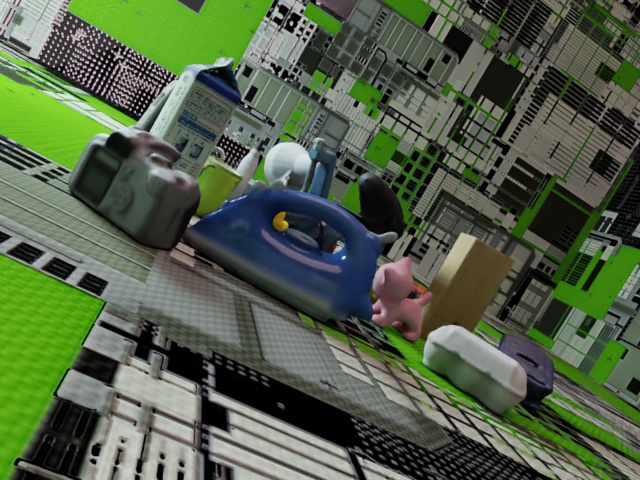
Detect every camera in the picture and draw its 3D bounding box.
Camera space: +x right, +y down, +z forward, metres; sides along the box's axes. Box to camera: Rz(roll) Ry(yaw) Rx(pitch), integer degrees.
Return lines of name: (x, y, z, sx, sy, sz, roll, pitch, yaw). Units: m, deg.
camera: (-0.186, -0.061, 0.662, 0.142, 0.101, 0.137, 32, 5, 26)

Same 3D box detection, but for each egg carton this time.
egg carton: (0.220, 0.179, 0.809, 0.150, 0.069, 0.107, 32, 5, 21)

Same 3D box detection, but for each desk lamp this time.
desk lamp: (-0.061, -0.115, 1.341, 0.118, 0.213, 0.202, 26, 6, -41)

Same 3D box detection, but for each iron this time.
iron: (-0.031, -0.001, 0.734, 0.259, 0.141, 0.118, 29, 4, -11)

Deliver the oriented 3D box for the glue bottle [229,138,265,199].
glue bottle: (-0.168, -0.147, 1.266, 0.037, 0.173, 0.078, 29, 4, -12)

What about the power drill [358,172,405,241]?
power drill: (0.079, -0.004, 1.039, 0.075, 0.208, 0.230, 32, 5, 24)

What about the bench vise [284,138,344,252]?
bench vise: (-0.021, -0.070, 1.061, 0.121, 0.219, 0.208, 32, 5, 27)

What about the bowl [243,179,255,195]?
bowl: (-0.171, -0.106, 1.424, 0.167, 0.075, 0.167, 30, 4, -2)

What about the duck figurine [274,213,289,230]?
duck figurine: (-0.092, -0.021, 0.916, 0.077, 0.086, 0.105, 34, 6, 38)

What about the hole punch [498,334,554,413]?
hole punch: (0.350, 0.226, 0.987, 0.108, 0.091, 0.101, 31, 4, 7)

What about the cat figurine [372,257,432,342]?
cat figurine: (0.129, 0.088, 0.927, 0.128, 0.118, 0.067, 28, 5, -27)

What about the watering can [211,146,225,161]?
watering can: (-0.296, -0.237, 1.310, 0.173, 0.194, 0.100, 27, 6, -38)

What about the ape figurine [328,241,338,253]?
ape figurine: (0.012, 0.005, 1.259, 0.078, 0.092, 0.076, 29, 4, -11)

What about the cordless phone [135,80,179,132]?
cordless phone: (-0.302, -0.213, 1.053, 0.094, 0.185, 0.147, 27, 5, -36)
